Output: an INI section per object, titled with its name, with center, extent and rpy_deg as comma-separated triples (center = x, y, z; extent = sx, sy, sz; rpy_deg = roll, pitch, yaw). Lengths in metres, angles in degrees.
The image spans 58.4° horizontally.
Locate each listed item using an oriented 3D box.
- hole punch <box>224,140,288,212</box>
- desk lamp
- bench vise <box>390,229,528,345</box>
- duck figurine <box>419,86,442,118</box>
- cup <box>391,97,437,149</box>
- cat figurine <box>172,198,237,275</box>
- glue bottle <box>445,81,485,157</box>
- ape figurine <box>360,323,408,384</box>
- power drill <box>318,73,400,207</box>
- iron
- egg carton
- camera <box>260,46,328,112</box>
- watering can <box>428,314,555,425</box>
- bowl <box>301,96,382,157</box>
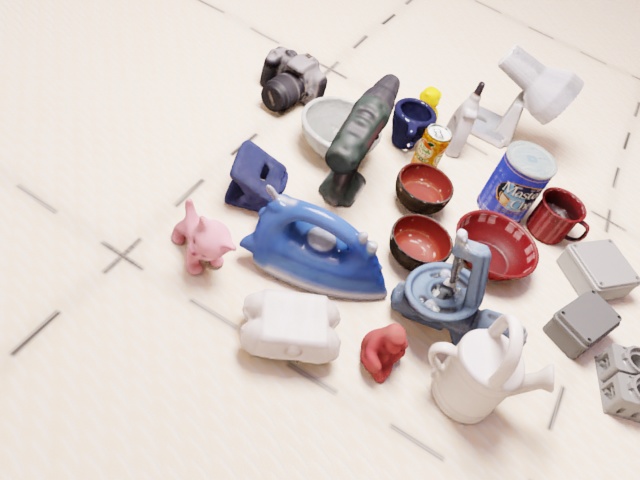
[hole punch]
center = -0.108, -0.112, 1.021
extent = 0.101, 0.091, 0.108
rpy_deg = 16, 49, -3
[desk lamp]
center = 0.440, -0.311, 1.270
extent = 0.203, 0.213, 0.118
rpy_deg = 28, 49, 7
[bench vise]
center = 0.231, 0.078, 0.878
extent = 0.207, 0.220, 0.121
rpy_deg = 16, 49, -3
[duck figurine]
center = 0.236, -0.303, 1.287
extent = 0.077, 0.086, 0.105
rpy_deg = 41, 52, 18
[cup]
center = 0.187, -0.229, 1.205
extent = 0.091, 0.095, 0.118
rpy_deg = 17, 48, -2
[cat figurine]
center = -0.182, -0.009, 0.895
extent = 0.067, 0.118, 0.127
rpy_deg = -19, 59, -29
[glue bottle]
center = 0.309, -0.262, 1.217
extent = 0.037, 0.173, 0.078
rpy_deg = 9, 49, -9
[ape figurine]
center = 0.101, 0.159, 0.858
extent = 0.078, 0.092, 0.076
rpy_deg = -8, 54, -22
[power drill]
center = 0.067, -0.171, 1.045
extent = 0.075, 0.208, 0.230
rpy_deg = 26, 49, 6
[iron]
center = 0.009, 0.003, 0.926
extent = 0.258, 0.141, 0.119
rpy_deg = 22, 48, 2
[egg carton]
center = -0.043, 0.131, 0.853
extent = 0.150, 0.069, 0.107
rpy_deg = 8, 50, -11
[camera]
center = -0.073, -0.342, 1.217
extent = 0.143, 0.101, 0.137
rpy_deg = 35, 50, 13
[watering can]
center = 0.247, 0.178, 0.817
extent = 0.173, 0.194, 0.101
rpy_deg = 1, 51, -16
[bowl]
center = 0.037, -0.211, 1.158
extent = 0.167, 0.075, 0.167
rpy_deg = 9, 49, -10
